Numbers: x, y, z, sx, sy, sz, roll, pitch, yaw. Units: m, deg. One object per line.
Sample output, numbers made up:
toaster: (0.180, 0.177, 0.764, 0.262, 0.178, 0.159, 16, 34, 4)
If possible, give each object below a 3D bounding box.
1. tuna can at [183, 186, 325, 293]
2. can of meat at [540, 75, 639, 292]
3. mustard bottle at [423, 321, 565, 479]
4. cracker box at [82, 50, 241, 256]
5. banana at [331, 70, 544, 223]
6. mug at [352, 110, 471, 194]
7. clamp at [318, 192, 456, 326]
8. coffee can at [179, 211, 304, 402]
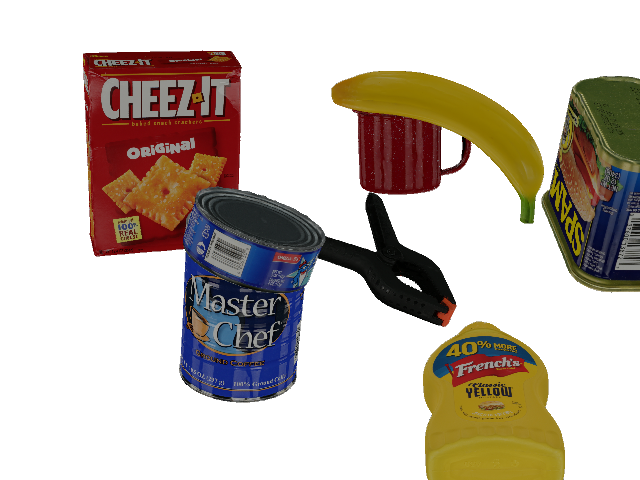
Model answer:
tuna can: (-0.042, 0.000, 0.672, 0.086, 0.034, 0.086, 18, 19, -7)
can of meat: (0.168, -0.035, 0.608, 0.057, 0.084, 0.102, 0, 37, -5)
mustard bottle: (0.127, 0.117, 0.815, 0.096, 0.058, 0.191, -3, 25, 6)
cracker box: (-0.172, -0.095, 1.168, 0.164, 0.214, 0.072, -4, 26, -16)
banana: (0.106, -0.092, 0.857, 0.198, 0.069, 0.037, 32, 2, -1)
mug: (0.091, -0.092, 1.059, 0.117, 0.081, 0.093, 0, 14, 8)
clamp: (0.065, 0.027, 1.226, 0.164, 0.036, 0.210, -17, 50, -37)
coffee can: (-0.065, 0.049, 0.895, 0.103, 0.140, 0.103, 5, 23, -2)
